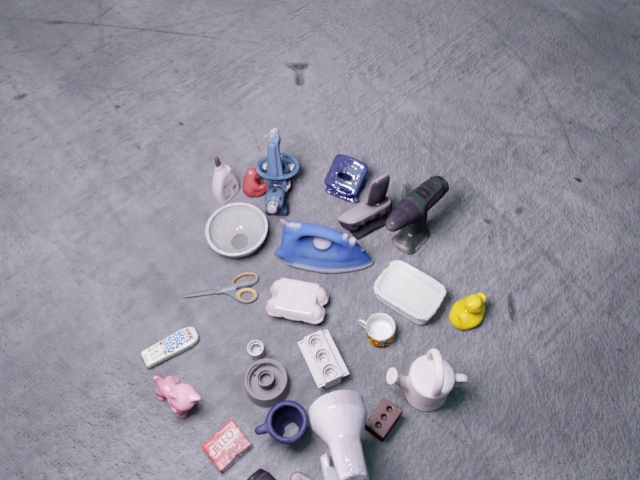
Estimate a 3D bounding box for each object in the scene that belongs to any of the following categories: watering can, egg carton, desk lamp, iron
[{"bbox_3d":[0.238,0.308,1.264,0.173,0.194,0.100,-19,61,-10],"label":"watering can"},{"bbox_3d":[-0.056,0.154,1.434,0.150,0.069,0.107,9,60,7],"label":"egg carton"},{"bbox_3d":[0.053,0.436,1.180,0.118,0.214,0.203,-12,60,-5],"label":"desk lamp"},{"bbox_3d":[0.014,0.005,1.478,0.258,0.141,0.118,10,60,7],"label":"iron"}]

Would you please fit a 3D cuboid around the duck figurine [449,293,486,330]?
[{"bbox_3d":[0.367,0.169,1.406,0.105,0.086,0.077,-35,64,-18],"label":"duck figurine"}]

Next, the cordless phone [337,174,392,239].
[{"bbox_3d":[0.121,-0.100,1.513,0.148,0.185,0.094,-32,63,-16],"label":"cordless phone"}]

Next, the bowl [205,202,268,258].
[{"bbox_3d":[-0.218,-0.015,1.534,0.167,0.075,0.167,0,59,1],"label":"bowl"}]

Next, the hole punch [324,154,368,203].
[{"bbox_3d":[0.075,-0.173,1.612,0.108,0.091,0.101,23,63,14],"label":"hole punch"}]

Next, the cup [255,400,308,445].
[{"bbox_3d":[-0.082,0.415,1.265,0.118,0.095,0.091,-15,60,-7],"label":"cup"}]

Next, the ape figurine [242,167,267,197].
[{"bbox_3d":[-0.187,-0.169,1.614,0.076,0.092,0.077,-29,63,-15],"label":"ape figurine"}]

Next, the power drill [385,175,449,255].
[{"bbox_3d":[0.241,-0.055,1.470,0.075,0.208,0.230,36,66,20],"label":"power drill"}]

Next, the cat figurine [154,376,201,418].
[{"bbox_3d":[-0.326,0.348,1.297,0.127,0.118,0.067,31,65,18],"label":"cat figurine"}]

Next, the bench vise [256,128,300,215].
[{"bbox_3d":[-0.108,-0.181,1.546,0.121,0.220,0.207,-12,60,-6],"label":"bench vise"}]

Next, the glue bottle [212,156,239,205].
[{"bbox_3d":[-0.267,-0.172,1.571,0.037,0.173,0.078,35,66,20],"label":"glue bottle"}]

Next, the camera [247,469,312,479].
[{"bbox_3d":[-0.086,0.532,1.192,0.136,0.101,0.143,39,67,21],"label":"camera"}]
